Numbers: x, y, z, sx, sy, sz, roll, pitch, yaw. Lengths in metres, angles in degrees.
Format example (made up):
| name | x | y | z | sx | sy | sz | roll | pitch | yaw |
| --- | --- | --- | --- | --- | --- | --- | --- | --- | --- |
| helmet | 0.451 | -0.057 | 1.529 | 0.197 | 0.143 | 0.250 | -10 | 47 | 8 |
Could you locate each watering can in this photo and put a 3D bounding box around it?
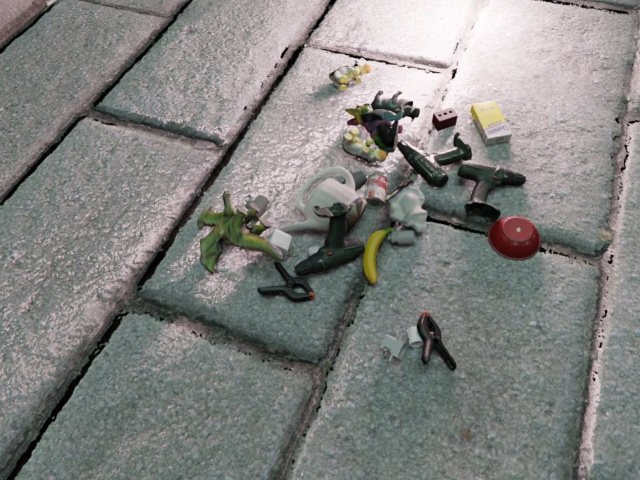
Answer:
| name | x | y | z | sx | sy | sz | roll | pitch | yaw |
| --- | --- | --- | --- | --- | --- | --- | --- | --- | --- |
| watering can | 0.005 | -0.084 | 1.675 | 0.226 | 0.102 | 0.350 | 34 | 78 | 23 |

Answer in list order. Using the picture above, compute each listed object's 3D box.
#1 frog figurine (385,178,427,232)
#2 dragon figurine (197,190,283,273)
| name | x | y | z | sx | sy | sz | roll | pitch | yaw |
| --- | --- | --- | --- | --- | --- | --- | --- | --- | --- |
| frog figurine | 0.291 | -0.098 | 1.668 | 0.139 | 0.121 | 0.159 | -37 | 92 | -30 |
| dragon figurine | -0.280 | 0.003 | 1.618 | 0.240 | 0.121 | 0.418 | -49 | 49 | 14 |
